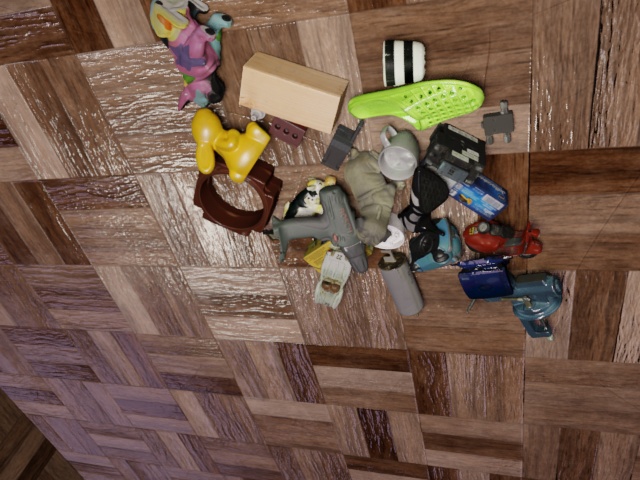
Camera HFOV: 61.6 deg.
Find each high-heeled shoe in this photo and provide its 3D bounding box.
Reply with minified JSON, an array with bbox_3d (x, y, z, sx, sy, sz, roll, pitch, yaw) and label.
[{"bbox_3d":[0.209,-0.096,1.195,0.145,0.086,0.248,35,160,41],"label":"high-heeled shoe"}]

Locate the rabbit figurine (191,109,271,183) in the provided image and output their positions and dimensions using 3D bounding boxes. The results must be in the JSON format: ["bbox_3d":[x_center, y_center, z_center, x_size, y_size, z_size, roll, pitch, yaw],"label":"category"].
[{"bbox_3d":[-0.221,-0.218,1.218,0.173,0.122,0.162,37,90,-15],"label":"rabbit figurine"}]

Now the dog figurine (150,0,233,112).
[{"bbox_3d":[-0.281,-0.384,1.139,0.191,0.108,0.219,27,135,-6],"label":"dog figurine"}]

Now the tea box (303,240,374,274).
[{"bbox_3d":[0.050,0.022,1.396,0.098,0.068,0.170,44,130,-19],"label":"tea box"}]

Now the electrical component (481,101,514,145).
[{"bbox_3d":[0.363,-0.239,1.098,0.063,0.021,0.093,-3,128,22],"label":"electrical component"}]

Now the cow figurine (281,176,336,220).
[{"bbox_3d":[-0.027,-0.095,1.314,0.098,0.068,0.167,24,116,-7],"label":"cow figurine"}]

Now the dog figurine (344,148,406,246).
[{"bbox_3d":[0.102,-0.098,1.195,0.172,0.190,0.121,39,130,-14],"label":"dog figurine"}]

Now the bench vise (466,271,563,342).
[{"bbox_3d":[0.505,0.165,1.335,0.224,0.129,0.240,-20,116,35],"label":"bench vise"}]

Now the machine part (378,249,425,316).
[{"bbox_3d":[0.216,0.117,1.416,0.079,0.079,0.242,-9,125,25],"label":"machine part"}]

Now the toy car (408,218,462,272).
[{"bbox_3d":[0.289,0.025,1.300,0.103,0.109,0.161,16,145,-23],"label":"toy car"}]

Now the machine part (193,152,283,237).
[{"bbox_3d":[-0.209,-0.117,1.355,0.201,0.087,0.200,24,133,-1],"label":"machine part"}]

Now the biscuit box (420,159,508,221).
[{"bbox_3d":[0.317,-0.125,1.184,0.202,0.063,0.059,31,132,-9],"label":"biscuit box"}]

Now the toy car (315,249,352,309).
[{"bbox_3d":[0.033,0.100,1.386,0.074,0.056,0.201,17,134,3],"label":"toy car"}]

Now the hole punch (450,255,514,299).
[{"bbox_3d":[0.385,0.086,1.248,0.142,0.092,0.115,-7,166,28],"label":"hole punch"}]

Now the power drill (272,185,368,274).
[{"bbox_3d":[-0.003,-0.004,1.267,0.207,0.086,0.231,-11,110,6],"label":"power drill"}]

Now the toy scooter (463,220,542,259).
[{"bbox_3d":[0.425,-0.007,1.219,0.184,0.075,0.135,12,164,2],"label":"toy scooter"}]

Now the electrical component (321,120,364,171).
[{"bbox_3d":[0.051,-0.218,1.187,0.048,0.075,0.119,25,136,-4],"label":"electrical component"}]

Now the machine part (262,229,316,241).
[{"bbox_3d":[-0.075,-0.017,1.413,0.139,0.039,0.084,-3,161,13],"label":"machine part"}]

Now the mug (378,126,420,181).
[{"bbox_3d":[0.165,-0.196,1.145,0.081,0.107,0.109,-31,111,36],"label":"mug"}]

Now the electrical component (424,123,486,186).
[{"bbox_3d":[0.279,-0.174,1.107,0.115,0.134,0.058,25,132,0],"label":"electrical component"}]
